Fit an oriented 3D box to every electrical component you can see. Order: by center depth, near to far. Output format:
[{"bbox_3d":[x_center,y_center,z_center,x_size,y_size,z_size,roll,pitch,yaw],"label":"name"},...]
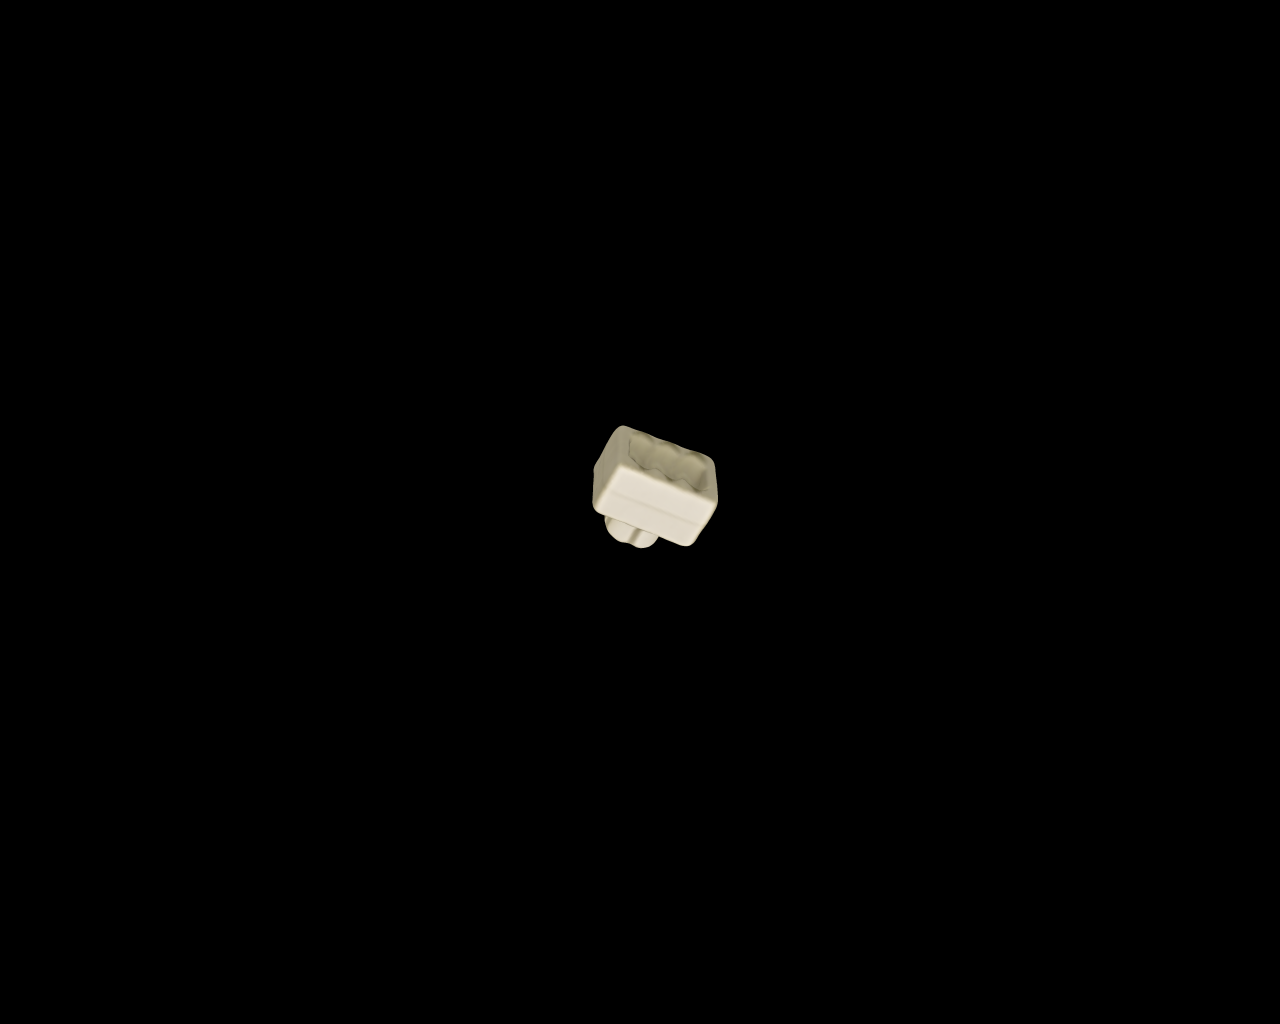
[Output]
[{"bbox_3d":[0.001,-0.003,0.650,0.066,0.076,0.047,21,35,-15],"label":"electrical component"}]
